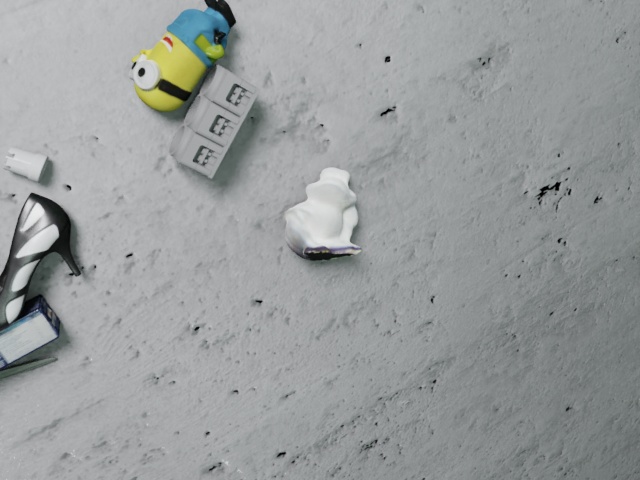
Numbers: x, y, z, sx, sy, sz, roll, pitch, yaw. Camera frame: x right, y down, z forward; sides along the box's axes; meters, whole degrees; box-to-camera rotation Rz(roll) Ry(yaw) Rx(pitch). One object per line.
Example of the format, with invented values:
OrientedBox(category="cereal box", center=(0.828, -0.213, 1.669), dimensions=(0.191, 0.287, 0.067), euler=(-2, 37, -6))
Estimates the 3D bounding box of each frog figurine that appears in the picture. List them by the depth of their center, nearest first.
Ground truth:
OrientedBox(category="frog figurine", center=(0.003, -0.046, 0.918), dimensions=(0.137, 0.121, 0.161), euler=(-2, 75, -15))
